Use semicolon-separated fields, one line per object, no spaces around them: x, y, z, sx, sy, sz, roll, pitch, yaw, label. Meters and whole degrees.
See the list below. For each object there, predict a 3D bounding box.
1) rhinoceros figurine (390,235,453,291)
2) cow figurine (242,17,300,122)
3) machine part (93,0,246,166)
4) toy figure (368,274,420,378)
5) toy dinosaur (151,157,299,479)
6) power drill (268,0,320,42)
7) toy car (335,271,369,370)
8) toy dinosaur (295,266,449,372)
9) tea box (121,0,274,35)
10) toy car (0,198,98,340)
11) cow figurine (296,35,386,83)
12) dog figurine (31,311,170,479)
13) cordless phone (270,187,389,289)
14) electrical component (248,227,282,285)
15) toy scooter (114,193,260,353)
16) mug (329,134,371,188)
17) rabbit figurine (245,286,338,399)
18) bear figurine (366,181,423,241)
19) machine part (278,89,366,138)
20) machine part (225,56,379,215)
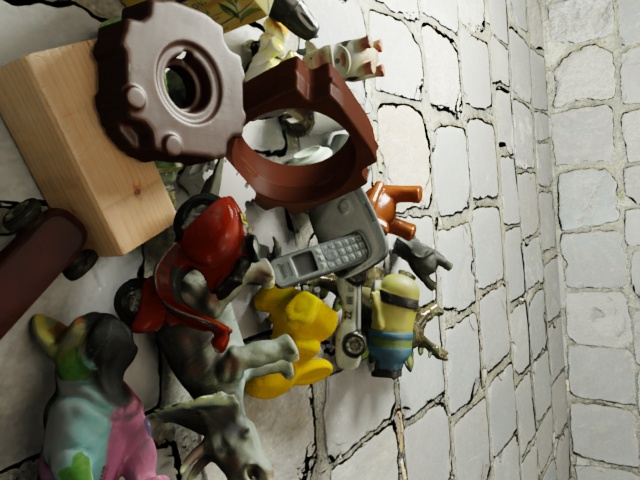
0.201;0.035;1.117;0.112;0.190;0.073;34;98;-11;rhinoceros figurine
-0.082;-0.259;0.820;0.068;0.098;0.167;29;46;-43;cow figurine
-0.152;-0.164;0.576;0.179;0.056;0.179;3;87;-52;machine part
0.128;0.149;0.938;0.082;0.089;0.180;94;-3;-85;toy figure
-0.143;0.104;0.673;0.192;0.131;0.404;-18;87;-17;toy dinosaur
-0.074;-0.434;0.812;0.232;0.086;0.207;30;64;-27;power drill
0.052;0.113;0.894;0.073;0.056;0.201;22;69;-84;toy car
0.116;0.150;1.040;0.470;0.105;0.198;38;62;-33;toy dinosaur
-0.146;-0.304;0.655;0.098;0.170;0.068;37;59;-44;tea box
-0.304;0.052;0.508;0.202;0.053;0.089;-56;129;-23;toy car
0.038;-0.321;0.967;0.195;0.127;0.085;-39;121;-64;cow figurine
-0.246;0.182;0.553;0.108;0.191;0.219;11;45;-50;dog figurine
-0.002;-0.003;0.817;0.184;0.088;0.146;-17;71;-18;cordless phone
-0.099;0.027;0.801;0.102;0.045;0.078;29;64;-49;electrical component
-0.127;0.044;0.589;0.184;0.135;0.075;-53;162;-6;toy scooter
0.052;-0.126;0.996;0.109;0.081;0.107;35;72;-54;mug
-0.053;0.164;0.824;0.173;0.122;0.162;-60;144;-17;rabbit figurine
0.110;-0.039;1.003;0.196;0.132;0.120;-46;146;-65;bear figurine
0.007;-0.224;0.936;0.243;0.079;0.079;-26;108;-51;machine part
-0.035;-0.141;0.762;0.201;0.201;0.087;45;33;-42;machine part
